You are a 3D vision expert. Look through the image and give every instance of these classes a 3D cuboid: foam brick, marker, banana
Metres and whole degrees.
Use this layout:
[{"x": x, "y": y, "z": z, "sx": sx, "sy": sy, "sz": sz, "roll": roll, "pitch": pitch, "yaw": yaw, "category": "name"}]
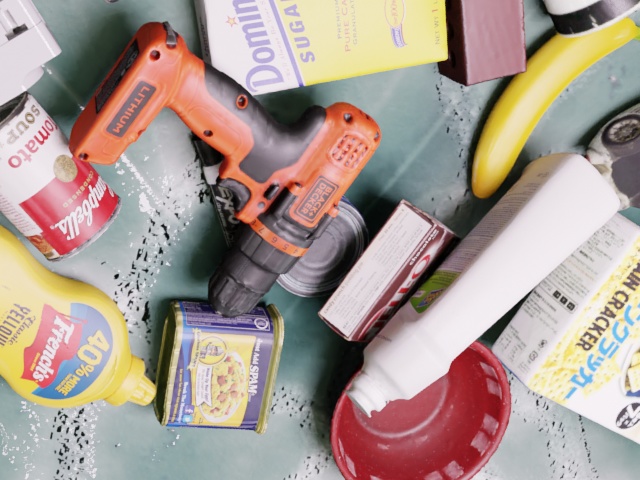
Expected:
[{"x": 0.119, "y": -0.162, "z": 0.802, "sx": 0.051, "sy": 0.053, "sz": 0.078, "roll": -14, "pitch": 113, "yaw": -13, "category": "foam brick"}, {"x": -0.072, "y": -0.030, "z": 0.808, "sx": 0.020, "sy": 0.020, "sz": 0.121, "roll": -21, "pitch": 115, "yaw": -10, "category": "marker"}, {"x": 0.184, "y": -0.118, "z": 0.849, "sx": 0.198, "sy": 0.037, "sz": 0.069, "roll": -42, "pitch": 115, "yaw": 1, "category": "banana"}]

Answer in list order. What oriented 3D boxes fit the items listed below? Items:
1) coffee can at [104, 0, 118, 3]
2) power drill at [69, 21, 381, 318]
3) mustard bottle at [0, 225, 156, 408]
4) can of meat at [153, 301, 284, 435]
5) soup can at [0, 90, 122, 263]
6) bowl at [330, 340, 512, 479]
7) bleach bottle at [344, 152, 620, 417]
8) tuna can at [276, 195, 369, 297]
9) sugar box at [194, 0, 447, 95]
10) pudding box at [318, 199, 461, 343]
[{"x": -0.147, "y": -0.233, "z": 0.658, "sx": 0.103, "sy": 0.103, "sz": 0.140, "roll": -45, "pitch": 117, "yaw": 2, "category": "coffee can"}, {"x": -0.075, "y": -0.049, "z": 0.743, "sx": 0.187, "sy": 0.057, "sz": 0.184, "roll": 29, "pitch": 105, "yaw": -27, "category": "power drill"}, {"x": -0.200, "y": 0.069, "z": 0.782, "sx": 0.191, "sy": 0.058, "sz": 0.096, "roll": 37, "pitch": 94, "yaw": -27, "category": "mustard bottle"}, {"x": -0.081, "y": 0.099, "z": 0.835, "sx": 0.083, "sy": 0.057, "sz": 0.102, "roll": 5, "pitch": 108, "yaw": -18, "category": "can of meat"}, {"x": -0.194, "y": -0.044, "z": 0.734, "sx": 0.068, "sy": 0.068, "sz": 0.102, "roll": -38, "pitch": 117, "yaw": -2, "category": "soup can"}, {"x": 0.078, "y": 0.141, "z": 0.903, "sx": 0.162, "sy": 0.055, "sz": 0.162, "roll": -6, "pitch": 112, "yaw": -16, "category": "bowl"}, {"x": 0.115, "y": 0.038, "z": 0.825, "sx": 0.250, "sy": 0.103, "sz": 0.068, "roll": -43, "pitch": 95, "yaw": -11, "category": "bleach bottle"}, {"x": -0.005, "y": 0.001, "z": 0.835, "sx": 0.086, "sy": 0.034, "sz": 0.086, "roll": -6, "pitch": 113, "yaw": -16, "category": "tuna can"}, {"x": 0.001, "y": -0.162, "z": 0.767, "sx": 0.176, "sy": 0.048, "sz": 0.093, "roll": -14, "pitch": 114, "yaw": -14, "category": "sugar box"}, {"x": 0.056, "y": 0.028, "z": 0.836, "sx": 0.039, "sy": 0.090, "sz": 0.113, "roll": 36, "pitch": 96, "yaw": 19, "category": "pudding box"}]
